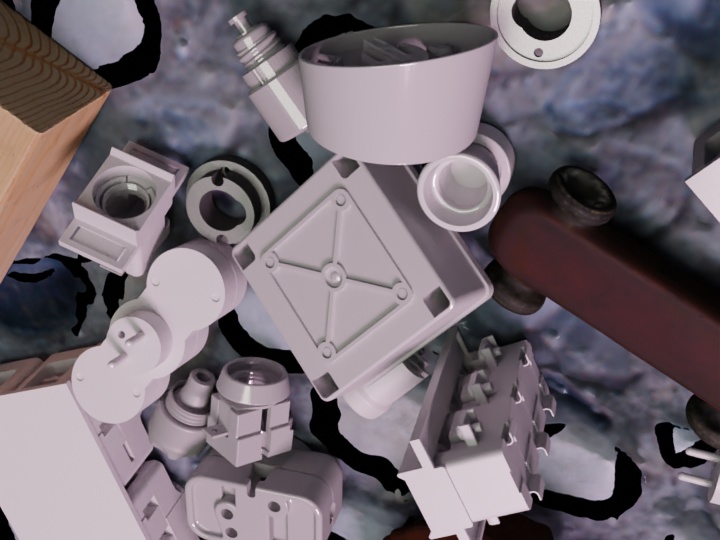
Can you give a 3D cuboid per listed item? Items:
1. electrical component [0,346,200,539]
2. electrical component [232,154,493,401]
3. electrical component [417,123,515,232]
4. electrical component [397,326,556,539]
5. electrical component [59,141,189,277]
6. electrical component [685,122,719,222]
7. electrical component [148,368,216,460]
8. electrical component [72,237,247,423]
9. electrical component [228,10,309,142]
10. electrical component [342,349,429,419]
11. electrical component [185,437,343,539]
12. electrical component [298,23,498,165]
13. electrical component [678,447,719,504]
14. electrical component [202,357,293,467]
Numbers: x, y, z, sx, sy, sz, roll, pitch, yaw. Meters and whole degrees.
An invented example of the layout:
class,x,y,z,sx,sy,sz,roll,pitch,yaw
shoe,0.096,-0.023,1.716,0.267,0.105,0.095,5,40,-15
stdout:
class,x,y,z,sx,sy,sz,roll,pitch,yaw
electrical component,-0.197,0.151,0.770,0.105,0.060,0.186,-12,112,23
electrical component,0.000,0.000,0.608,0.109,0.056,0.108,-39,78,30
electrical component,0.059,-0.052,0.582,0.045,0.055,0.045,8,119,15
electrical component,0.071,0.091,0.614,0.063,0.121,0.078,-18,110,23
electrical component,-0.140,-0.032,0.649,0.042,0.081,0.063,25,150,7
electrical component,0.263,-0.016,0.529,0.105,0.060,0.186,-38,100,30
electrical component,-0.115,0.094,0.723,0.043,0.043,0.062,29,120,2
electrical component,-0.132,0.042,0.668,0.052,0.074,0.138,43,110,3
electrical component,-0.045,-0.108,0.596,0.040,0.040,0.078,-28,105,28
electrical component,0.015,0.064,0.667,0.046,0.040,0.040,-37,101,25
electrical component,-0.062,0.149,0.724,0.095,0.059,0.053,9,119,14
electrical component,0.018,-0.097,0.547,0.099,0.099,0.064,11,125,13
electrical component,0.227,0.122,0.623,0.079,0.044,0.077,13,120,12
electrical component,-0.070,0.090,0.700,0.048,0.066,0.055,28,120,44
